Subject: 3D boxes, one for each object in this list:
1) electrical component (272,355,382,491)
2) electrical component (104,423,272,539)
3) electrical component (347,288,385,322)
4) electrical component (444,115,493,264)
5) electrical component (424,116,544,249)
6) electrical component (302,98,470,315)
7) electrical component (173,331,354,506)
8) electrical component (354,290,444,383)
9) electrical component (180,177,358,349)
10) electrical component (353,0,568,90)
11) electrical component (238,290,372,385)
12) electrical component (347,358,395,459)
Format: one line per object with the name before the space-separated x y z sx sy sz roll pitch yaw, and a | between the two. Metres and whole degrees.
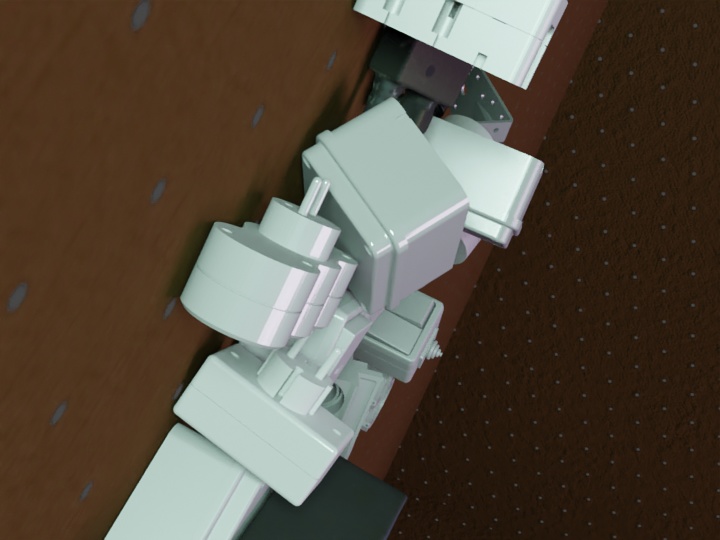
electrical component | -0.041 0.102 0.769 0.063 0.079 0.121 -91 -161 -56
electrical component | -0.100 0.151 0.590 0.113 0.057 0.078 -60 171 -20
electrical component | 0.000 0.000 0.755 0.055 0.050 0.089 -67 170 25
electrical component | 0.065 -0.050 0.848 0.073 0.052 0.138 -50 156 -28
electrical component | 0.059 -0.062 0.714 0.078 0.113 0.057 11 103 -82
electrical component | 0.011 -0.031 0.597 0.057 0.078 0.113 -31 164 -12
electrical component | -0.039 0.065 0.568 0.075 0.083 0.047 -55 173 10
electrical component | 0.026 0.046 0.898 0.061 0.096 0.061 -60 171 -23
electrical component | -0.033 -0.011 0.516 0.073 0.052 0.138 -64 171 7
electrical component | 0.052 -0.133 0.526 0.055 0.089 0.050 -65 171 12
electrical component | -0.040 0.054 0.643 0.096 0.061 0.062 -65 171 11
electrical component | -0.025 0.138 0.996 0.186 0.060 0.105 -59 170 -29
